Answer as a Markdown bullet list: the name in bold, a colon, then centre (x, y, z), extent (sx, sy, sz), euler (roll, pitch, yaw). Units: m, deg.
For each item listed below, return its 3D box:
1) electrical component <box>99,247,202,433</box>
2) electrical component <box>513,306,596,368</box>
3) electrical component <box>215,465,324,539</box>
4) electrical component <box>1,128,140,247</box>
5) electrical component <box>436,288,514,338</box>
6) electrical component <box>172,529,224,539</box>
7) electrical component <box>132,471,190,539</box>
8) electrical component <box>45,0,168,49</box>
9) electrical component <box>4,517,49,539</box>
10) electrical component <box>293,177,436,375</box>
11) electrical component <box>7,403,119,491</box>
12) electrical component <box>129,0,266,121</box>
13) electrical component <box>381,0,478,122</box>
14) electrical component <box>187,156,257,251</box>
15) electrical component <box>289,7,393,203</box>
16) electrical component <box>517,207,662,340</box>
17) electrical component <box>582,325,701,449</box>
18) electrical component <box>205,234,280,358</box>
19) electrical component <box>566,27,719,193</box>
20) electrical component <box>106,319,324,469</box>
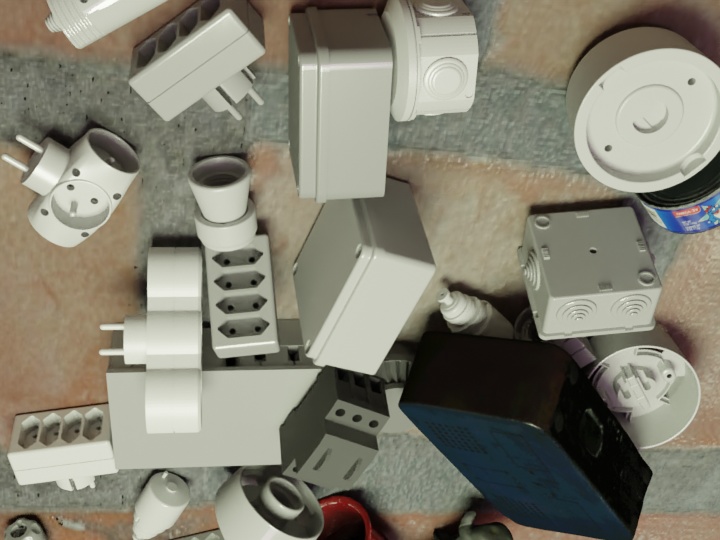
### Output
- **electrical component**: centre (-0.153, 0.050, 0.788), extent (0.074, 0.138, 0.052), euler (0, 163, -7)
- **electrical component**: centre (0.158, 0.058, 0.884), extent (0.066, 0.048, 0.055), euler (-33, 132, 18)
- **electrical component**: centre (-0.082, 0.217, 0.943), extent (0.099, 0.099, 0.064), euler (29, 112, -26)
- **electrical component**: centre (-0.206, -0.065, 0.741), extent (0.079, 0.044, 0.077), euler (32, 117, -28)
- **electrical component**: centre (0.090, 0.041, 0.864), extent (0.040, 0.040, 0.078), euler (-37, 123, 20)
- **electrical component**: centre (-0.154, 0.294, 1.022), extent (0.083, 0.047, 0.075), euler (-14, 127, 4)
- **electrical component**: centre (-0.183, 0.216, 0.963), extent (0.040, 0.040, 0.078), euler (22, 122, -22)
- **electrical component**: centre (-0.159, -0.170, 0.667), extent (0.081, 0.043, 0.043), euler (-26, 126, 12)
- **electrical component**: centre (-0.300, 0.255, 0.982), extent (0.035, 0.035, 0.061), euler (-12, 131, 2)
- **electrical component**: centre (0.000, 0.000, 0.778), extent (0.056, 0.108, 0.108), euler (15, 124, -21)
- **electrical component**: centre (-0.243, 0.159, 0.907), extent (0.083, 0.047, 0.075), euler (-7, 128, -2)
- **electrical component**: centre (-0.094, -0.130, 0.704), extent (0.083, 0.047, 0.075), euler (-31, 125, 17)
- **electrical component**: centre (0.042, -0.138, 0.697), extent (0.051, 0.080, 0.080), euler (-5, 128, -10)
- **electrical component**: centre (-0.098, -0.047, 0.769), extent (0.045, 0.045, 0.055), euler (-6, 128, -3)
- **electrical component**: centre (-0.016, -0.109, 0.711), extent (0.057, 0.078, 0.113), euler (-4, 128, -8)
- **electrical component**: centre (0.172, 0.000, 0.808), extent (0.100, 0.099, 0.048), euler (-5, 140, -4)
- **electrical component**: centre (0.232, 0.095, 0.910), extent (0.099, 0.064, 0.099), euler (-4, 128, -5)
- **electrical component**: centre (-0.087, 0.024, 0.813), extent (0.047, 0.083, 0.075), euler (-6, 166, -3)
- **electrical component**: centre (0.195, -0.115, 0.744), extent (0.108, 0.060, 0.108), euler (-2, 125, -3)
- **electrical component**: centre (-0.105, 0.100, 0.871), extent (0.186, 0.060, 0.105), euler (0, 127, -7)
